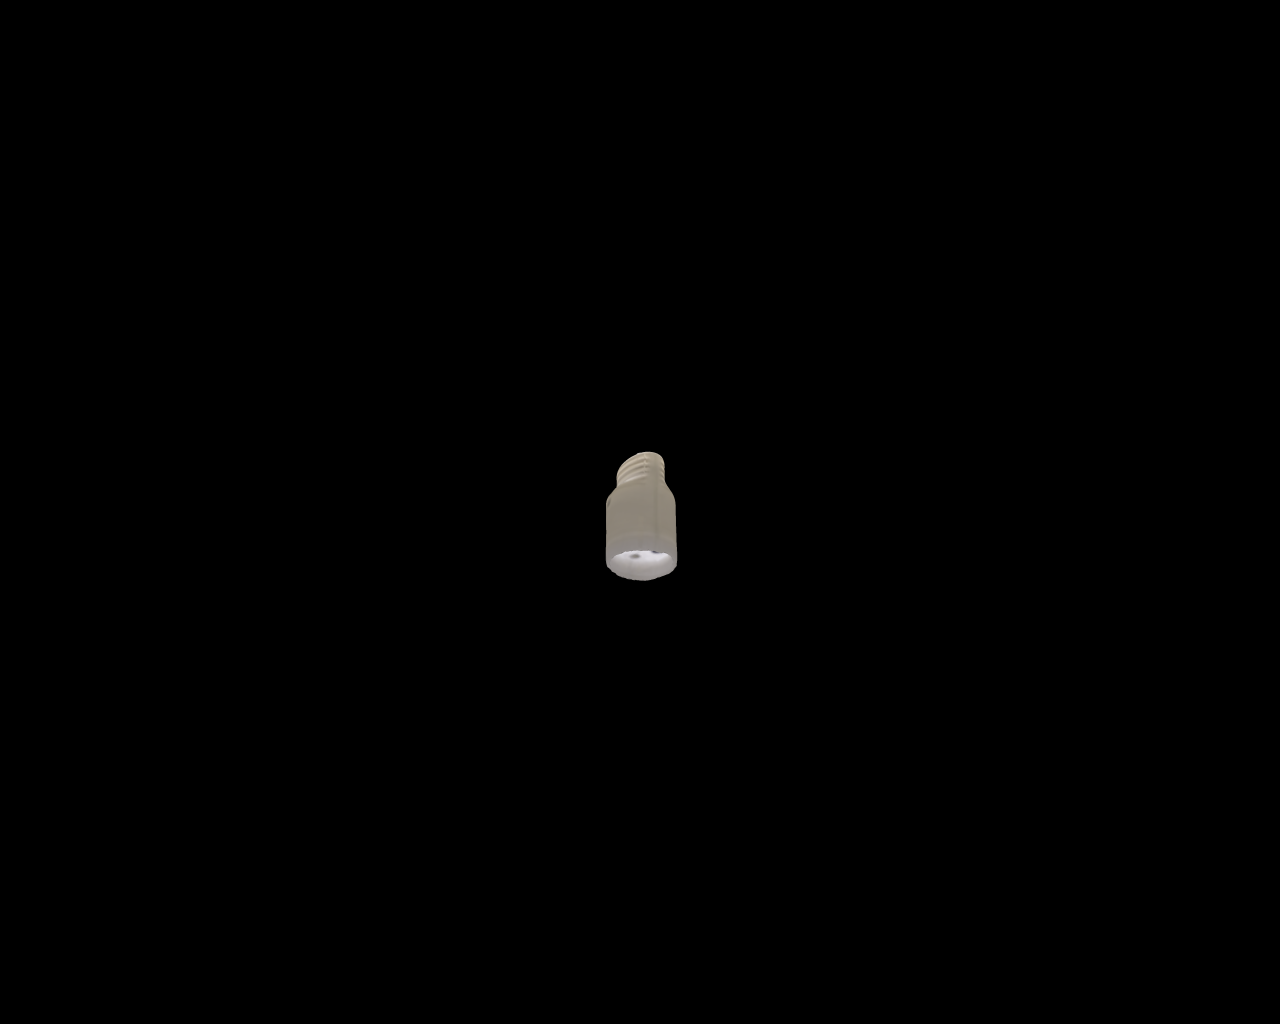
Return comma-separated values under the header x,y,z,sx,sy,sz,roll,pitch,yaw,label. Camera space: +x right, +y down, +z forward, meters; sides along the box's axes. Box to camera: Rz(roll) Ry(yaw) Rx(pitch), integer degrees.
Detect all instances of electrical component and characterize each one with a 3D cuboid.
x,y,z,sx,sy,sz,roll,pitch,yaw,label
0.001,-0.003,0.650,0.043,0.081,0.043,0,-29,0,electrical component
